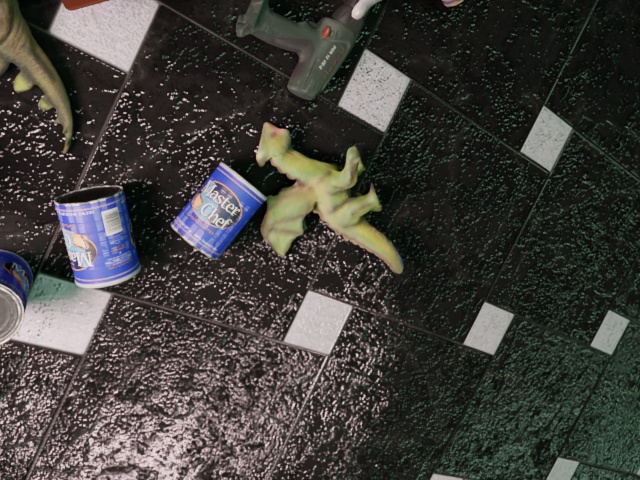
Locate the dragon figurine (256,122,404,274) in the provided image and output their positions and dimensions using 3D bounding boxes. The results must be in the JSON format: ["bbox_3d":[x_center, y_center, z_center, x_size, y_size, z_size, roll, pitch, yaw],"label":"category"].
[{"bbox_3d":[0.003,-0.051,1.008,0.243,0.124,0.404,-24,113,1],"label":"dragon figurine"}]

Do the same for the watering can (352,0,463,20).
[{"bbox_3d":[0.191,-0.506,0.933,0.222,0.104,0.349,26,85,-30],"label":"watering can"}]
